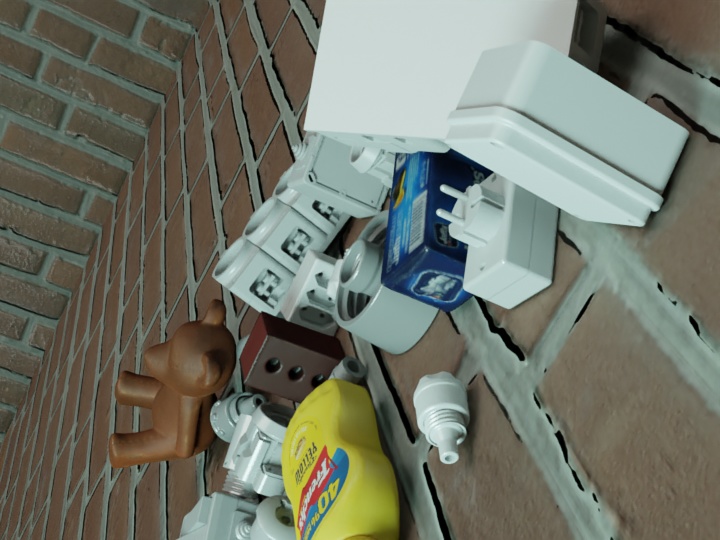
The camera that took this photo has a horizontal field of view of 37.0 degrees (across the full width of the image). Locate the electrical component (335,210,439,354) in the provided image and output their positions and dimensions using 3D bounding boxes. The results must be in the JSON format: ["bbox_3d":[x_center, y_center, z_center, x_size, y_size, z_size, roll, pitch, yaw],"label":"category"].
[{"bbox_3d":[0.019,0.005,0.837,0.108,0.060,0.108,-52,24,36],"label":"electrical component"}]

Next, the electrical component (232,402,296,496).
[{"bbox_3d":[-0.073,0.151,0.923,0.057,0.058,0.078,-66,19,11],"label":"electrical component"}]

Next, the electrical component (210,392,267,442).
[{"bbox_3d":[-0.115,0.141,1.065,0.062,0.048,0.048,-35,36,44],"label":"electrical component"}]

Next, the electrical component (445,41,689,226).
[{"bbox_3d":[0.113,-0.074,0.601,0.057,0.113,0.078,-65,19,-3],"label":"electrical component"}]

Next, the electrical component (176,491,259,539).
[{"bbox_3d":[-0.125,0.239,0.954,0.096,0.061,0.061,-44,30,48],"label":"electrical component"}]

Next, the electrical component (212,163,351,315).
[{"bbox_3d":[-0.077,-0.034,1.077,0.150,0.062,0.089,-53,19,-4],"label":"electrical component"}]

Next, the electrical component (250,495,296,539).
[{"bbox_3d":[-0.068,0.214,0.860,0.048,0.048,0.062,-94,26,-52],"label":"electrical component"}]

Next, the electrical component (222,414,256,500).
[{"bbox_3d":[-0.103,0.178,0.989,0.043,0.043,0.081,-16,54,66],"label":"electrical component"}]

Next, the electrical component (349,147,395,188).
[{"bbox_3d":[0.025,-0.101,0.947,0.066,0.055,0.048,-20,50,64],"label":"electrical component"}]

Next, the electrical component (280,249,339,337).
[{"bbox_3d":[-0.041,0.017,1.000,0.065,0.047,0.076,-64,20,8],"label":"electrical component"}]

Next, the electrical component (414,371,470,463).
[{"bbox_3d":[0.054,0.096,0.687,0.035,0.035,0.061,-54,26,33],"label":"electrical component"}]

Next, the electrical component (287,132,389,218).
[{"bbox_3d":[-0.023,-0.094,1.002,0.061,0.096,0.061,-4,65,68],"label":"electrical component"}]

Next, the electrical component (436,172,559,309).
[{"bbox_3d":[0.082,-0.031,0.689,0.047,0.076,0.083,-39,34,53],"label":"electrical component"}]

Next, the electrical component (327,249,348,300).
[{"bbox_3d":[0.000,0.000,0.919,0.043,0.043,0.062,-11,57,67],"label":"electrical component"}]

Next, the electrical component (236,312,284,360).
[{"bbox_3d":[-0.090,0.071,1.079,0.065,0.044,0.044,-42,31,41],"label":"electrical component"}]

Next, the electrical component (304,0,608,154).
[{"bbox_3d":[0.063,-0.134,0.724,0.186,0.060,0.105,8,87,32],"label":"electrical component"}]
